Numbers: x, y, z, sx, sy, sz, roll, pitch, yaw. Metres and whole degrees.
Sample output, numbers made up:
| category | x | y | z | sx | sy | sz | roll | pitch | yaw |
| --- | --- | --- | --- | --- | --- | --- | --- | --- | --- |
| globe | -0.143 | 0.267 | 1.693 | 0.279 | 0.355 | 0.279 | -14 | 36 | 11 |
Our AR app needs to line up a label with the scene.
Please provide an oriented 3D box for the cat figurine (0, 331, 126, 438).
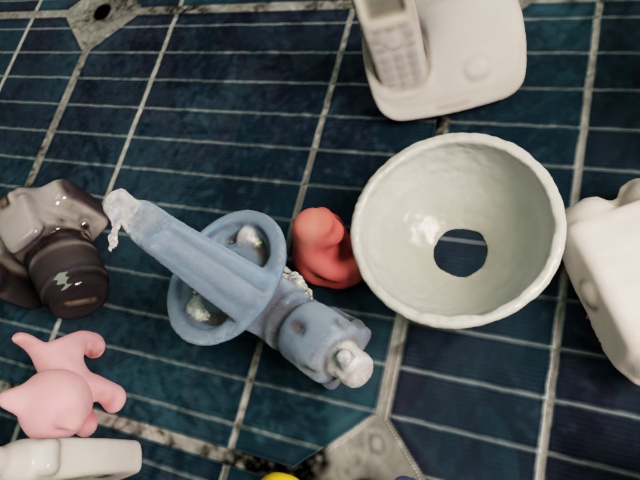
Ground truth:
| category | x | y | z | sx | sy | sz | roll | pitch | yaw |
| --- | --- | --- | --- | --- | --- | --- | --- | --- | --- |
| cat figurine | -0.243 | 0.135 | 0.526 | 0.067 | 0.118 | 0.127 | -40 | 62 | 1 |

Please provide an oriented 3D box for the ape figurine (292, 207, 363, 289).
| category | x | y | z | sx | sy | sz | roll | pitch | yaw |
| --- | --- | --- | --- | --- | --- | --- | --- | --- | --- |
| ape figurine | 0.005 | 0.002 | 0.507 | 0.076 | 0.092 | 0.078 | -16 | 65 | 13 |

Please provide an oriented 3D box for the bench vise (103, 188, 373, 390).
| category | x | y | z | sx | sy | sz | roll | pitch | yaw |
| --- | --- | --- | --- | --- | --- | --- | --- | --- | --- |
| bench vise | -0.051 | 0.030 | 0.443 | 0.206 | 0.220 | 0.121 | 12 | 74 | 23 |

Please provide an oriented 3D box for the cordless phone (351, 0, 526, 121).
| category | x | y | z | sx | sy | sz | roll | pitch | yaw |
| --- | --- | --- | --- | --- | --- | --- | --- | --- | --- |
| cordless phone | 0.100 | -0.193 | 0.498 | 0.147 | 0.185 | 0.094 | -12 | 66 | 15 |

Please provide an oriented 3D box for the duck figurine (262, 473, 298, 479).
| category | x | y | z | sx | sy | sz | roll | pitch | yaw |
| --- | --- | --- | --- | --- | --- | --- | --- | --- | --- |
| duck figurine | -0.046 | 0.233 | 0.436 | 0.077 | 0.086 | 0.104 | 7 | 72 | 22 |

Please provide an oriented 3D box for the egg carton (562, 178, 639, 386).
| category | x | y | z | sx | sy | sz | roll | pitch | yaw |
| --- | --- | --- | --- | --- | --- | --- | --- | --- | --- |
| egg carton | 0.245 | 0.027 | 0.425 | 0.107 | 0.069 | 0.150 | -22 | 64 | 10 |

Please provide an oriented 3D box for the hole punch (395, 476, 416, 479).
| category | x | y | z | sx | sy | sz | roll | pitch | yaw |
| --- | --- | --- | --- | --- | --- | --- | --- | --- | --- |
| hole punch | 0.050 | 0.232 | 0.399 | 0.109 | 0.091 | 0.101 | -45 | 62 | -2 |

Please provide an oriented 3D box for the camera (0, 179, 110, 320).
| category | x | y | z | sx | sy | sz | roll | pitch | yaw |
| --- | --- | --- | --- | --- | --- | --- | --- | --- | --- |
| camera | -0.291 | 0.022 | 0.598 | 0.143 | 0.101 | 0.136 | -39 | 62 | 2 |

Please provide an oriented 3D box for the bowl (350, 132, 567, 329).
| category | x | y | z | sx | sy | sz | roll | pitch | yaw |
| --- | --- | --- | --- | --- | --- | --- | --- | --- | --- |
| bowl | 0.115 | -0.001 | 0.479 | 0.167 | 0.075 | 0.167 | -7 | 67 | 17 |

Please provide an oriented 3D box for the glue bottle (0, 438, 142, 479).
| category | x | y | z | sx | sy | sz | roll | pitch | yaw |
| --- | --- | --- | --- | --- | --- | --- | --- | --- | --- |
| glue bottle | -0.226 | 0.183 | 0.470 | 0.078 | 0.173 | 0.037 | -19 | 64 | 12 |
